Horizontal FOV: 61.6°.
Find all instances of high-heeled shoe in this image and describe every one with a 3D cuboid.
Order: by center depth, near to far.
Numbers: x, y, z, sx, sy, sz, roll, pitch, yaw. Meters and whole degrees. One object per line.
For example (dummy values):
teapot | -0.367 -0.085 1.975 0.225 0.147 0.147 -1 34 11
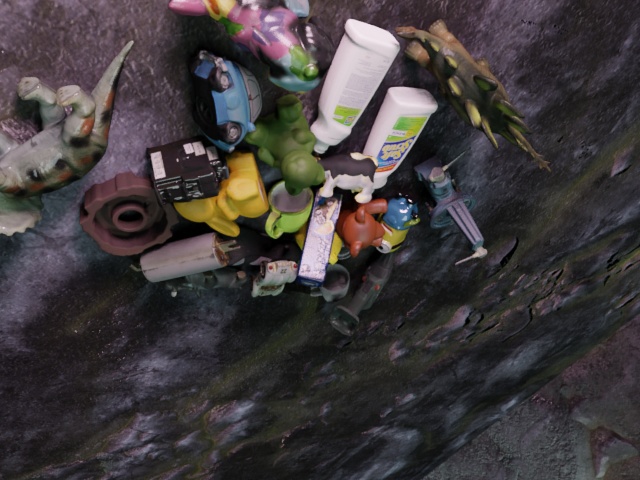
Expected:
high-heeled shoe | -0.166 0.025 1.225 0.249 0.086 0.145 2 170 -3

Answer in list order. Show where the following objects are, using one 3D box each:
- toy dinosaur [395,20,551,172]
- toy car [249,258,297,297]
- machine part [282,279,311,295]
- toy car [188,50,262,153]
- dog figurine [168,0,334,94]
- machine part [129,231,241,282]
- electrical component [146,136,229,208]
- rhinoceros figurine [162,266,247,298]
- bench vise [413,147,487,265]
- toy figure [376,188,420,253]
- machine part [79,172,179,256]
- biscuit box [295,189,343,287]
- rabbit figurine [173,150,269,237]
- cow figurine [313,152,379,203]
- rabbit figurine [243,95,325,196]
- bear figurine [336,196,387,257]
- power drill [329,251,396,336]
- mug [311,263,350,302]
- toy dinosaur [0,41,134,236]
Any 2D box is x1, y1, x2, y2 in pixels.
toy dinosaur | 0.299 -0.260 1.005 0.471 0.199 0.105 21 127 -39
toy car | -0.108 0.087 1.209 0.073 0.056 0.201 -3 163 -22
machine part | -0.082 0.111 1.320 0.139 0.039 0.084 -4 154 43
toy car | -0.151 -0.237 0.893 0.103 0.109 0.161 -29 136 -32
dog figurine | -0.100 -0.312 0.768 0.219 0.191 0.108 1 144 -50
machine part | -0.280 0.036 1.116 0.243 0.079 0.079 -14 143 12
electrical component | -0.233 -0.125 0.957 0.134 0.115 0.058 -13 142 -10
rhinoceros figurine | -0.260 0.081 1.221 0.190 0.073 0.112 -1 147 -29
bench vise | 0.304 -0.070 1.209 0.129 0.241 0.223 -25 157 -4
toy figure | 0.186 -0.042 1.293 0.089 0.082 0.180 1 133 -27
machine part | -0.363 -0.050 1.026 0.179 0.056 0.179 -14 140 -13
biscuit box | -0.002 -0.003 1.140 0.059 0.202 0.062 13 161 -4
rabbit figurine | -0.193 -0.082 1.043 0.173 0.122 0.162 -15 154 -4
cow figurine | 0.030 -0.138 1.086 0.167 0.068 0.098 10 128 -5
rabbit figurine | -0.055 -0.147 0.976 0.121 0.170 0.158 -24 141 1
bear figurine | 0.101 -0.030 1.168 0.132 0.196 0.120 4 99 -12
power drill | 0.112 0.136 1.402 0.086 0.207 0.231 29 142 7
mug | 0.025 0.125 1.405 0.110 0.081 0.107 -21 150 -9
toy dinosaur | -0.426 -0.141 0.849 0.405 0.131 0.192 -28 154 -2
